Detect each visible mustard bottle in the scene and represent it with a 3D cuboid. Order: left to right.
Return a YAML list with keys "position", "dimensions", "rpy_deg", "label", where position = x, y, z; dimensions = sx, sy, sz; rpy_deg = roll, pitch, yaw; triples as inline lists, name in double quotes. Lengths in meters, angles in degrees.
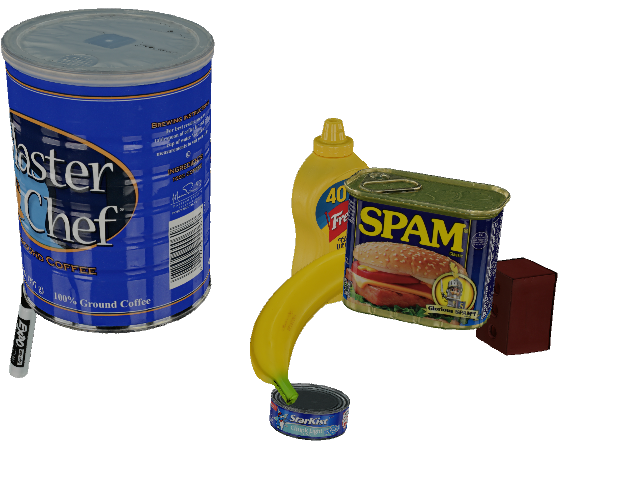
- position: [0.013, -0.033, 1.111]
  dimensions: [0.096, 0.192, 0.058]
  rpy_deg: [-19, 30, -37]
  label: "mustard bottle"

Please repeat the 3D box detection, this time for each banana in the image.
- position: [-0.006, 0.057, 0.901]
  dimensions: [0.070, 0.197, 0.037]
  rpy_deg: [29, -39, 10]
  label: "banana"

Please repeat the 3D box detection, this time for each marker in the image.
- position: [-0.294, 0.087, 1.062]
  dimensions: [0.020, 0.121, 0.020]
  rpy_deg: [13, 34, -9]
  label: "marker"

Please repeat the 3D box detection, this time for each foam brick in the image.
- position: [0.182, 0.061, 0.995]
  dimensions: [0.051, 0.078, 0.053]
  rpy_deg: [-7, 19, -26]
  label: "foam brick"

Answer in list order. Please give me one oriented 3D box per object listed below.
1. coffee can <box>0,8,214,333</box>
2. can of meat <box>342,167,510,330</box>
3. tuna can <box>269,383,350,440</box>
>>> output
- position: [-0.107, -0.038, 0.554]
  dimensions: [0.103, 0.140, 0.103]
  rpy_deg: [3, 28, -2]
  label: "coffee can"
- position: [0.065, 0.006, 0.685]
  dimensions: [0.102, 0.084, 0.057]
  rpy_deg: [11, 22, 19]
  label: "can of meat"
- position: [-0.012, 0.184, 1.151]
  dimensions: [0.086, 0.034, 0.086]
  rpy_deg: [5, 12, -1]
  label: "tuna can"
